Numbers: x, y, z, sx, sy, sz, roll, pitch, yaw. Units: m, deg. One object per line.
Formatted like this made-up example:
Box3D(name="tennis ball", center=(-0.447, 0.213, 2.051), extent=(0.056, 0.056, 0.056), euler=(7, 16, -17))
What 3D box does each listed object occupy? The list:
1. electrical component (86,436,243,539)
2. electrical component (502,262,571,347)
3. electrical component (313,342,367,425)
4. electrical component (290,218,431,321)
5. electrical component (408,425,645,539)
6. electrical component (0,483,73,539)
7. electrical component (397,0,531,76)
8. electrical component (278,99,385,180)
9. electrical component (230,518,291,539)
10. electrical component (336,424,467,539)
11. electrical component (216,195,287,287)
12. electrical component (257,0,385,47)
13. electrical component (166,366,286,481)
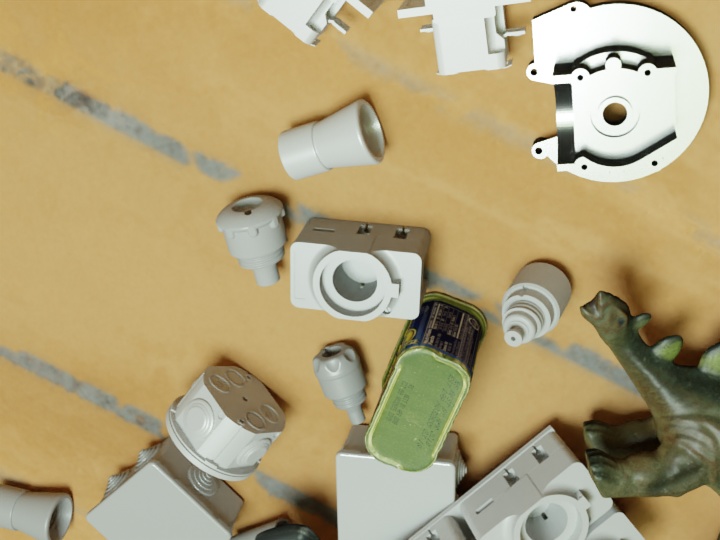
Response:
Box3D(name="electrical component", center=(-0.155, 0.193, 0.866), extent=(0.100, 0.048, 0.099), euler=(-40, 100, 24))
Box3D(name="electrical component", center=(0.115, 0.026, 0.723), extent=(0.040, 0.078, 0.040), euler=(13, 123, 21))
Box3D(name="electrical component", center=(-0.011, 0.086, 0.797), extent=(0.035, 0.035, 0.061), euler=(-13, 112, 17))
Box3D(name="electrical component", center=(0.000, 0.000, 0.744), extent=(0.089, 0.055, 0.050), euler=(6, 114, 9))
Box3D(name="electrical component", center=(0.103, 0.217, 0.771), extent=(0.186, 0.060, 0.105), euler=(-40, 112, 3))
Box3D(name="electrical component", center=(-0.281, 0.202, 0.902), extent=(0.065, 0.044, 0.044), euler=(10, 115, 13))
Box3D(name="electrical component", center=(0.068, -0.156, 0.669), extent=(0.081, 0.042, 0.063), euler=(-4, 114, 14))
Box3D(name="electrical component", center=(-0.021, -0.084, 0.721), extent=(0.065, 0.044, 0.044), euler=(-14, 110, 22))
Box3D(name="electrical component", center=(-0.091, 0.235, 0.874), extent=(0.081, 0.043, 0.043), euler=(-24, 106, 20))
Box3D(name="electrical component", center=(0.030, 0.167, 0.815), extent=(0.100, 0.048, 0.099), euler=(3, 114, 11))
Box3D(name="electrical component", center=(-0.072, -0.019, 0.759), extent=(0.048, 0.048, 0.062), euler=(-6, 119, 14))
Box3D(name="electrical component", center=(-0.028, -0.181, 0.678), extent=(0.081, 0.042, 0.063), euler=(39, 117, -6))
Box3D(name="electrical component", center=(-0.100, 0.113, 0.803), extent=(0.080, 0.080, 0.051), euler=(38, 110, -6))
